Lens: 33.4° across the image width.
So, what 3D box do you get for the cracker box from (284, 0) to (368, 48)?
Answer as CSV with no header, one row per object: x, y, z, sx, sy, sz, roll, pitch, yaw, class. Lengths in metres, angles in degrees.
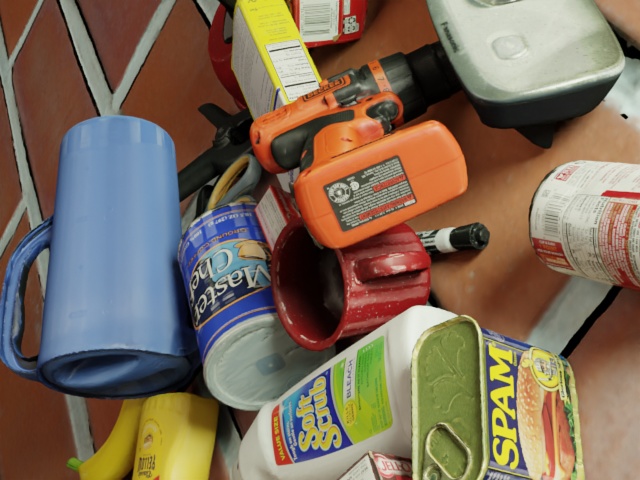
-0.013,-0.300,0.953,0.164,0.072,0.214,90,168,-45,cracker box

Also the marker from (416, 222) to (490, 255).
0.077,0.002,0.765,0.121,0.020,0.020,-10,65,55,marker

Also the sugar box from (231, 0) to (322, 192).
-0.028,-0.118,0.903,0.093,0.048,0.176,101,149,-55,sugar box

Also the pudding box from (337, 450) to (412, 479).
0.037,0.179,0.663,0.114,0.089,0.039,-50,38,30,pudding box

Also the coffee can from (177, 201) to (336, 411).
-0.054,0.051,0.858,0.103,0.102,0.140,-52,36,27,coffee can

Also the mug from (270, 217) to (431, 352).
0.030,0.024,0.744,0.117,0.081,0.093,-25,75,53,mug

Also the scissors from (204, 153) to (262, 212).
-0.110,0.010,0.984,0.202,0.016,0.096,-53,34,20,scissors

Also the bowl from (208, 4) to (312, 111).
-0.065,-0.210,1.064,0.162,0.055,0.162,-33,48,44,bowl

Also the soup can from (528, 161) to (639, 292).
0.171,-0.006,0.580,0.102,0.068,0.068,15,86,59,soup can

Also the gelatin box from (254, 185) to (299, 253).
-0.005,0.001,0.839,0.030,0.073,0.089,-55,35,22,gelatin box

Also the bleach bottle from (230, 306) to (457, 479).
0.011,0.139,0.752,0.251,0.068,0.102,-38,43,44,bleach bottle

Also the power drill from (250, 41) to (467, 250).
0.043,-0.073,0.727,0.184,0.057,0.187,-25,23,5,power drill

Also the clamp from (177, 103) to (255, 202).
-0.091,-0.085,1.033,0.172,0.039,0.120,3,67,54,clamp

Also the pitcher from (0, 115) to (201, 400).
-0.194,0.015,0.963,0.145,0.149,0.243,-35,51,45,pitcher

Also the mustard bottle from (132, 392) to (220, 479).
-0.134,0.233,0.925,0.096,0.058,0.191,-21,57,51,mustard bottle

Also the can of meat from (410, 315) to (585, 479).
0.102,0.104,0.610,0.058,0.083,0.102,-30,49,46,can of meat

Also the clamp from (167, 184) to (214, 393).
-0.108,0.042,1.008,0.165,0.036,0.210,27,93,60,clamp

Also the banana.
-0.194,0.183,1.046,0.070,0.037,0.198,44,117,19,banana
